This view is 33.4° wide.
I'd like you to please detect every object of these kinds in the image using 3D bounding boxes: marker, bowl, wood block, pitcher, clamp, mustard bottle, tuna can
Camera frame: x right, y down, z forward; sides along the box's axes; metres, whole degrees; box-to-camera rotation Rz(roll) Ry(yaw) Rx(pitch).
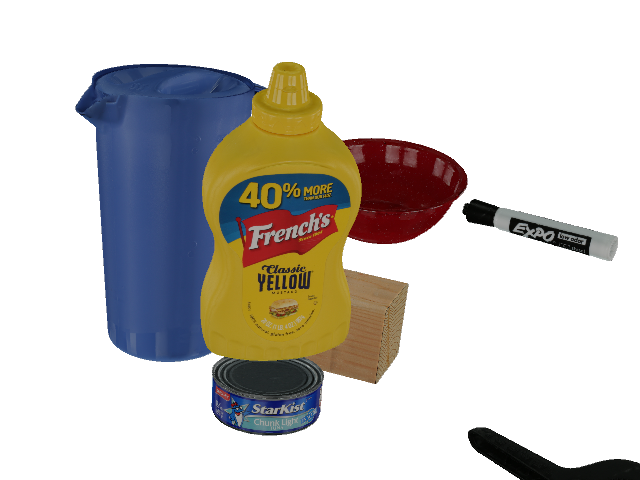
[{"bbox_3d":[0.163,-0.009,0.803,0.121,0.020,0.020,18,9,31],"label":"marker"},{"bbox_3d":[0.057,-0.042,1.023,0.162,0.055,0.162,2,29,-1],"label":"bowl"},{"bbox_3d":[-0.019,0.079,1.179,0.206,0.091,0.090,13,22,17],"label":"wood block"},{"bbox_3d":[-0.118,-0.026,0.918,0.149,0.243,0.145,7,21,8],"label":"pitcher"},{"bbox_3d":[0.203,0.223,0.865,0.210,0.036,0.164,2,37,24],"label":"clamp"},{"bbox_3d":[-0.024,-0.017,0.652,0.096,0.192,0.058,-2,32,-10],"label":"mustard bottle"},{"bbox_3d":[-0.041,0.116,0.820,0.086,0.034,0.086,4,17,-1],"label":"tuna can"}]
